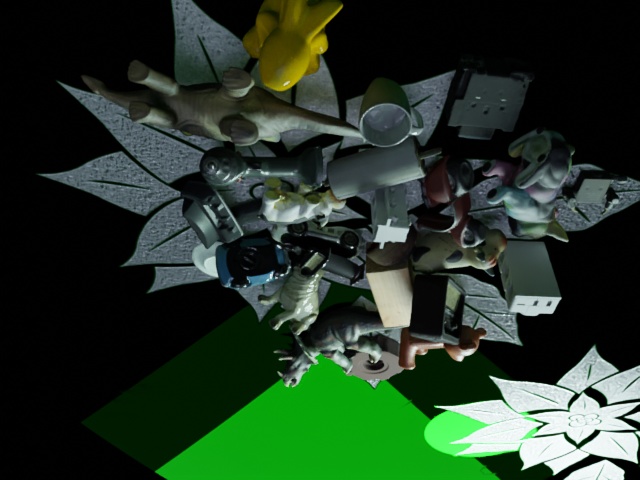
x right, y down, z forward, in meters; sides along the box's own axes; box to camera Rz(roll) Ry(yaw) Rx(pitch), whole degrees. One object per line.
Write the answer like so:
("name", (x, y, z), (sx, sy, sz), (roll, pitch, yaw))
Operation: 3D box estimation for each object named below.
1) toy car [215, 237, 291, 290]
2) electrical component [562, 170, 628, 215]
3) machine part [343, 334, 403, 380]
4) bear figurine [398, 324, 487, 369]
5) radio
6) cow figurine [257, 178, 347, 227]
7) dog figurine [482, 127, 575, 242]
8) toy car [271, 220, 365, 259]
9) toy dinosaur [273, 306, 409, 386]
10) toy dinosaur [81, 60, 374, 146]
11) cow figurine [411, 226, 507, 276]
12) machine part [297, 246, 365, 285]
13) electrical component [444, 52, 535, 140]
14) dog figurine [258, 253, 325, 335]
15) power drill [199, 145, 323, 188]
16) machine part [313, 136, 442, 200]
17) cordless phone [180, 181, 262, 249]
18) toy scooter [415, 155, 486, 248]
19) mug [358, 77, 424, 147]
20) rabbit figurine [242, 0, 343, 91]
("toy car", (-0.150, 0.047, 1.178), (0.162, 0.109, 0.103), (-11, 176, -17))
("electrical component", (0.513, -0.089, 1.009), (0.102, 0.045, 0.078), (6, 139, -1))
("machine part", (0.148, 0.330, 1.490), (0.179, 0.056, 0.179), (1, 137, 1))
("bear figurine", (0.301, 0.258, 1.325), (0.196, 0.120, 0.131), (9, 115, 29))
("radio", (0.260, 0.155, 1.169), (0.073, 0.131, 0.229), (3, 168, 26))
("cow figurine", (-0.036, -0.063, 1.057), (0.167, 0.068, 0.098), (5, 136, -15))
("dog figurine", (0.408, -0.084, 0.984), (0.219, 0.108, 0.191), (30, 129, -31))
("toy car", (-0.002, -0.003, 1.139), (0.202, 0.056, 0.073), (13, 143, -14))
("toy dinosaur", (0.054, 0.233, 1.357), (0.192, 0.131, 0.405), (34, 124, -29))
("toy dinosaur", (-0.129, -0.199, 0.839), (0.472, 0.198, 0.105), (11, 97, -3))
("cow figurine", (0.279, 0.021, 1.089), (0.195, 0.127, 0.085), (-17, 136, 25))
("machine part", (0.027, 0.055, 1.138), (0.139, 0.039, 0.084), (19, 134, -18))
("electrical component", (0.268, -0.227, 0.871), (0.115, 0.058, 0.134), (6, 137, 1))
("dog figurine", (-0.026, 0.117, 1.255), (0.190, 0.121, 0.172), (-46, 153, 21))
("power drill", (-0.101, -0.123, 0.924), (0.207, 0.232, 0.086), (-7, 97, -11))
("machine part", (0.102, -0.130, 0.977), (0.243, 0.079, 0.079), (-15, 134, 20))
("cordless phone", (-0.172, -0.070, 1.080), (0.184, 0.089, 0.146), (-18, 133, 7))
("toy scooter", (0.231, -0.069, 1.018), (0.135, 0.075, 0.183), (-1, 115, 45))
("mug", (0.115, -0.212, 0.864), (0.109, 0.107, 0.080), (10, 137, -10))
("rabbit figurine", (-0.035, -0.281, 0.754), (0.122, 0.173, 0.162), (28, 137, -18))
